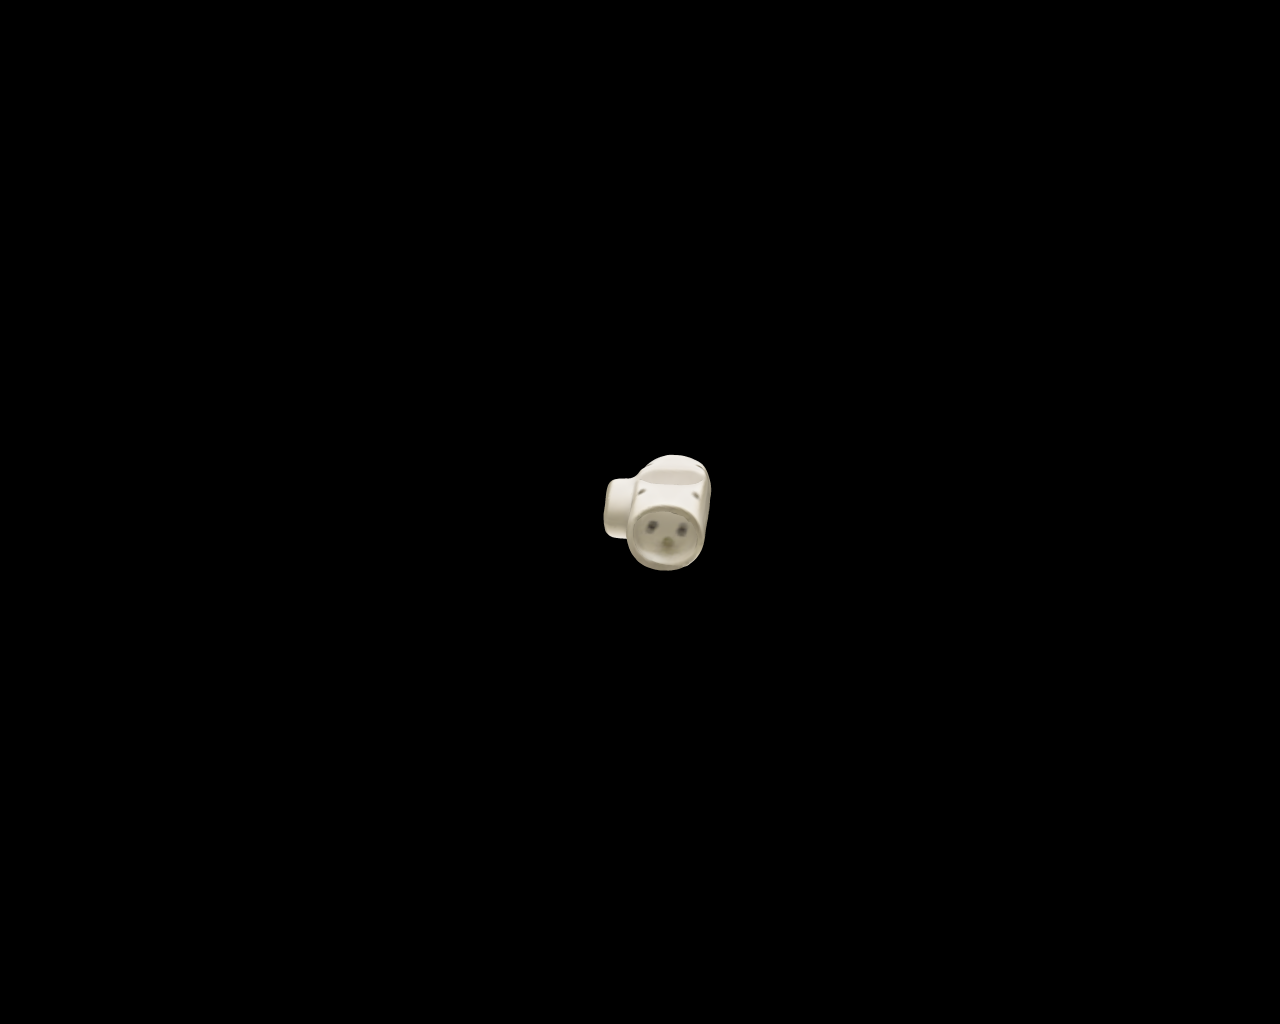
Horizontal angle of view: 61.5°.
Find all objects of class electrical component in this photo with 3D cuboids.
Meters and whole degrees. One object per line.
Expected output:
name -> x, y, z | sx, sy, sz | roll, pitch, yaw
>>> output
electrical component -> 0.001, -0.003, 0.650 | 0.079, 0.043, 0.077 | 3, 26, 7
